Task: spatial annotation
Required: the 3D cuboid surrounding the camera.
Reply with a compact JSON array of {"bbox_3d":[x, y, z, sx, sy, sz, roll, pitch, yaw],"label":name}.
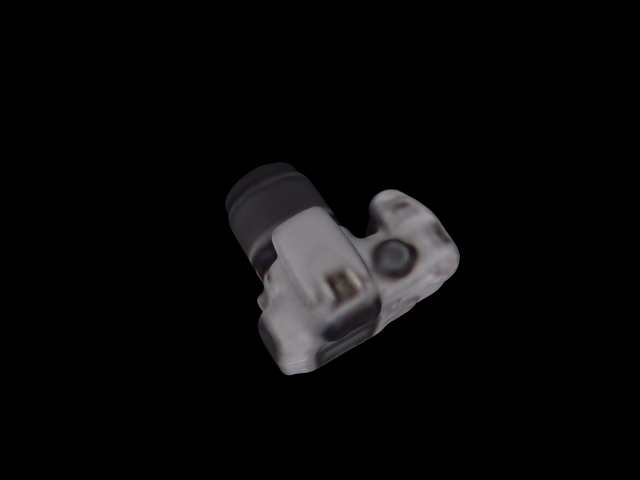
[{"bbox_3d":[0.004,0.001,0.400,0.143,0.101,0.136,-30,70,-12],"label":"camera"}]
